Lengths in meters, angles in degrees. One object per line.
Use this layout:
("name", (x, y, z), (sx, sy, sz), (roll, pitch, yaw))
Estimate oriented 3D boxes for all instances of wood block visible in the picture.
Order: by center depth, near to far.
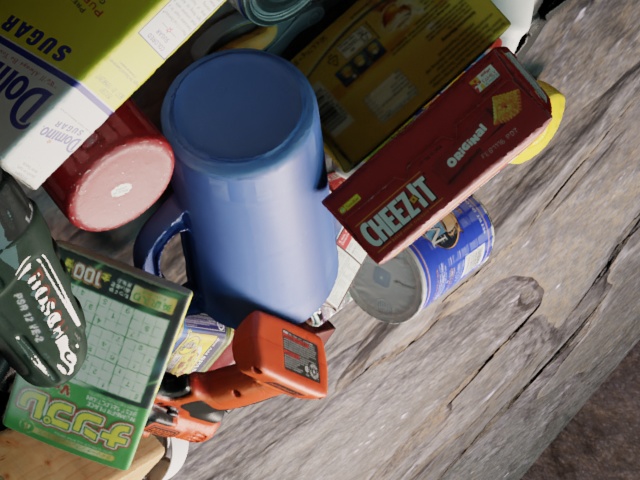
("wood block", (-0.235, 0.210, 0.931), (0.091, 0.090, 0.205), (-49, 170, 17))

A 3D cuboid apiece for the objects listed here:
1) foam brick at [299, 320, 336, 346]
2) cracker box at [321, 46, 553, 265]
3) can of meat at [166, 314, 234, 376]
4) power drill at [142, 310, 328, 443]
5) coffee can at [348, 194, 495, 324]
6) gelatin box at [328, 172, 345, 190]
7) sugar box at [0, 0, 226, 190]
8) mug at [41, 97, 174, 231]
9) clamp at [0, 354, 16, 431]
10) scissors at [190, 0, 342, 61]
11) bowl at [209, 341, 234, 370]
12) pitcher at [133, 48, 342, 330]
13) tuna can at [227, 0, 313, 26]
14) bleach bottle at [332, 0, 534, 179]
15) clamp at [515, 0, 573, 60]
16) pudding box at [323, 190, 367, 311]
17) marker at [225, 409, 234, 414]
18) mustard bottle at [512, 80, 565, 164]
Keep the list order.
("foam brick", (-0.030, 0.113, 1.197), (0.051, 0.053, 0.078), (-11, 139, -50))
("cracker box", (0.101, -0.072, 0.833), (0.164, 0.072, 0.213), (-42, 180, 16))
("can of meat", (-0.144, 0.100, 0.996), (0.102, 0.057, 0.083), (-50, 153, 12))
("power drill", (-0.103, 0.115, 0.885), (0.188, 0.057, 0.184), (-21, 151, 31))
("coffee can", (0.103, 0.012, 1.114), (0.140, 0.103, 0.103), (-32, 154, -44))
("gelatin box", (0.021, -0.034, 1.070), (0.073, 0.030, 0.089), (-23, 147, -37))
("sugar box", (-0.134, -0.123, 0.611), (0.176, 0.093, 0.048), (-44, 151, -1))
("mug", (-0.151, -0.066, 0.688), (0.093, 0.081, 0.117), (-37, 154, -11))
("clamp", (-0.257, 0.107, 0.855), (0.210, 0.036, 0.164), (-45, 157, 4))
("scissors", (-0.018, -0.159, 0.828), (0.201, 0.016, 0.096), (-26, 152, -34))
("bowl", (-0.091, 0.118, 1.109), (0.162, 0.055, 0.162), (-34, 154, -20))
("pitcher", (-0.061, -0.028, 0.816), (0.243, 0.145, 0.149), (86, 17, -62))
("tuna can", (-0.030, -0.191, 0.736), (0.086, 0.034, 0.086), (-35, 154, -20))
("bleach bottle", (0.109, -0.153, 0.955), (0.251, 0.102, 0.068), (-62, 178, 22))
("clamp", (0.209, -0.223, 1.047), (0.120, 0.039, 0.172), (0, 137, -45))
("pudding box", (-0.006, 0.001, 0.991), (0.113, 0.039, 0.090), (39, 75, -37))
("marker", (-0.057, 0.138, 1.098), (0.121, 0.020, 0.020), (-38, 155, -13))
("mustard bottle", (0.194, -0.133, 1.145), (0.191, 0.058, 0.096), (0, 129, -57))
